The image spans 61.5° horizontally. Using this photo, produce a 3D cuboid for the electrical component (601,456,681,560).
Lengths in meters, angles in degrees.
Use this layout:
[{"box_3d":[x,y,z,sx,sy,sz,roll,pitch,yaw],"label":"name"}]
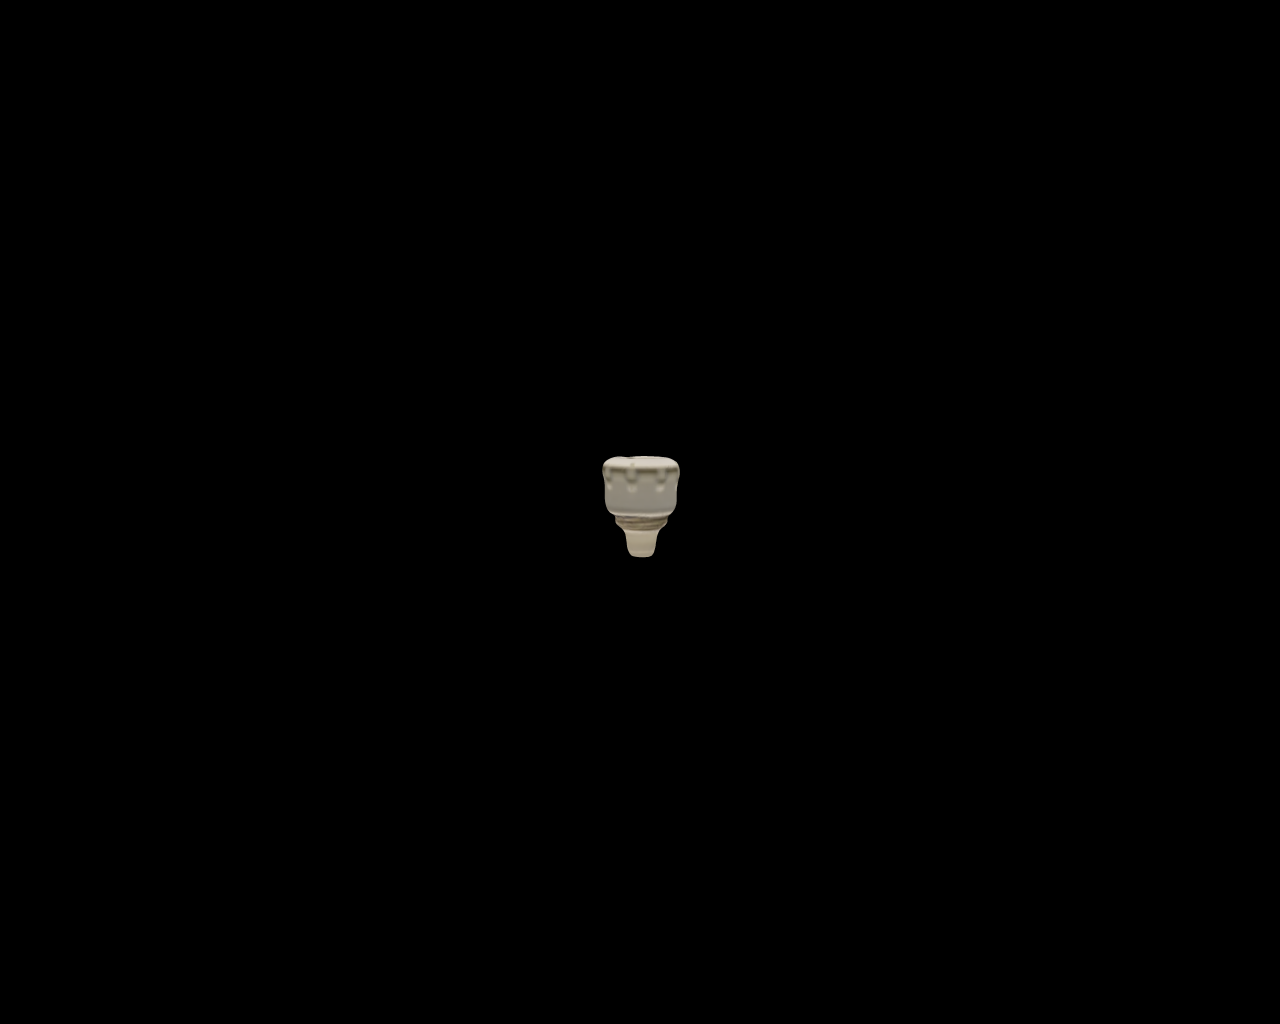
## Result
[{"box_3d":[0.001,-0.003,0.650,0.048,0.062,0.048,0,7,0],"label":"electrical component"}]
